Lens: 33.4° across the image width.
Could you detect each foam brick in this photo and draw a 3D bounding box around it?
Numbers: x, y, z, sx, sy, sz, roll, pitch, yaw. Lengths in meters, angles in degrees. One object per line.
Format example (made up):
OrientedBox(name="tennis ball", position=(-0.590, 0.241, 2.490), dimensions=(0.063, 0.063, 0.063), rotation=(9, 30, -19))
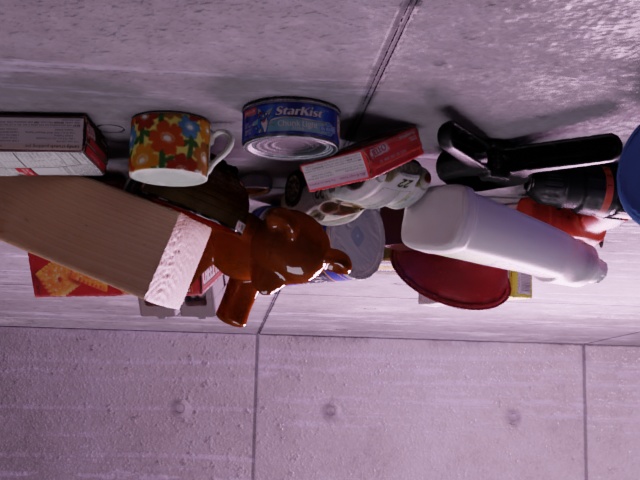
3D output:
OrientedBox(name="foam brick", position=(0.118, -0.017, 1.286), dimensions=(0.078, 0.053, 0.051), rotation=(-5, 169, 33))

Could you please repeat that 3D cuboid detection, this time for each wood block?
OrientedBox(name="wood block", position=(-0.227, -0.012, 1.061), dimensions=(0.206, 0.091, 0.090), rotation=(20, 176, 17))

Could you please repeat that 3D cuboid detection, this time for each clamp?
OrientedBox(name="clamp", position=(0.156, -0.075, 0.993), dimensions=(0.164, 0.036, 0.210), rotation=(5, 172, -17))

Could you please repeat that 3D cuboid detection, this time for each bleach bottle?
OrientedBox(name="bleach bottle", position=(0.210, 0.006, 1.110), dimensions=(0.250, 0.068, 0.103), rotation=(16, 172, -31))

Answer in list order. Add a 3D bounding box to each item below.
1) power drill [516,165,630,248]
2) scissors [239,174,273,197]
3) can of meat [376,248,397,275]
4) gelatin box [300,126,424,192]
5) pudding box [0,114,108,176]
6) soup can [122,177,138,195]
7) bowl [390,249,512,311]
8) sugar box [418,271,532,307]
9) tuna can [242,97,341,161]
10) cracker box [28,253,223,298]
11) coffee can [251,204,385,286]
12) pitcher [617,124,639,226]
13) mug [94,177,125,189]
OrientedBox(name="power drill", position=(0.280, -0.036, 1.147), dimensions=(0.184, 0.057, 0.188), rotation=(7, 170, -11))
OrientedBox(name="scissors", position=(-0.128, -0.055, 1.216), dimensions=(0.096, 0.016, 0.202), rotation=(11, 168, -34))
OrientedBox(name="can of meat", position=(0.090, 0.012, 1.450), dimensions=(0.102, 0.057, 0.084), rotation=(3, 168, -10))
OrientedBox(name="gelatin box", position=(0.038, -0.073, 0.965), dimensions=(0.073, 0.030, 0.089), rotation=(-26, -170, -39))
OrientedBox(name="pudding box", position=(-0.260, -0.087, 0.984), dimensions=(0.113, 0.039, 0.090), rotation=(-1, 169, 1))
OrientedBox(name="soup can", position=(-0.177, -0.038, 1.168), dimensions=(0.068, 0.068, 0.102), rotation=(2, 171, -3))
OrientedBox(name="bowl", position=(0.172, 0.019, 1.344), dimensions=(0.162, 0.055, 0.162), rotation=(12, -149, -7))
OrientedBox(name="sugar box", position=(0.216, 0.043, 1.501), dimensions=(0.048, 0.093, 0.177), rotation=(10, 168, -39))
OrientedBox(name="tuna can", position=(-0.025, -0.094, 0.920), dimensions=(0.086, 0.034, 0.086), rotation=(1, 170, 0))
OrientedBox(name="cracker box", position=(-0.222, 0.017, 1.307), dimensions=(0.214, 0.072, 0.164), rotation=(-1, -164, 13))
OrientedBox(name="coffee can", position=(-0.008, 0.002, 1.266), dimensions=(0.141, 0.103, 0.102), rotation=(-7, 167, 40))
OrientedBox(name="pitcher", position=(0.371, -0.030, 0.935), dimensions=(0.242, 0.149, 0.145), rotation=(12, 167, -34))
OrientedBox(name="mug", position=(-0.255, -0.032, 1.192), dimensions=(0.081, 0.093, 0.117), rotation=(-3, -160, -2))
